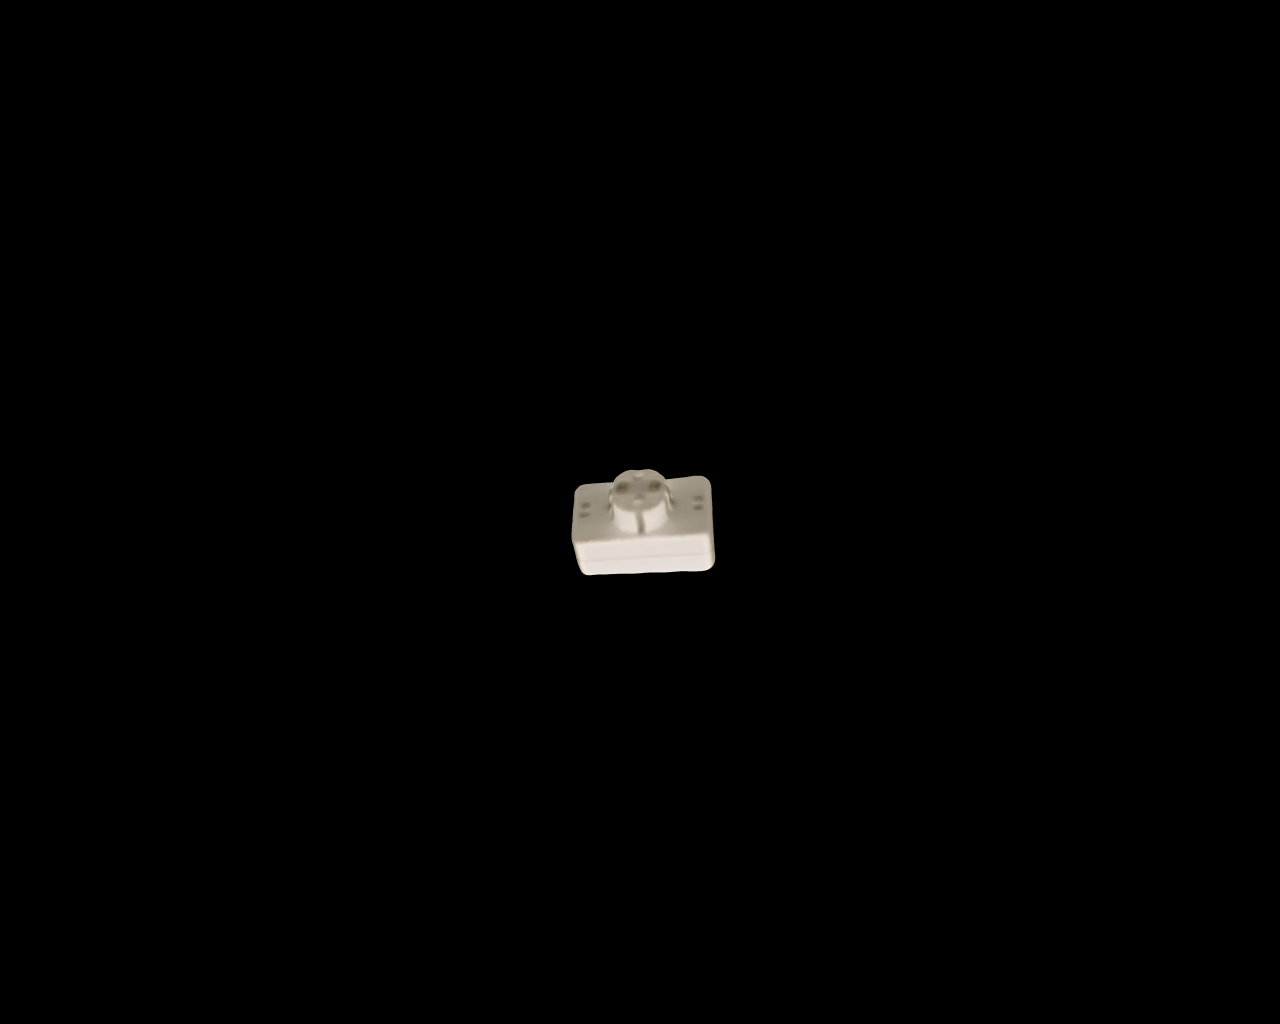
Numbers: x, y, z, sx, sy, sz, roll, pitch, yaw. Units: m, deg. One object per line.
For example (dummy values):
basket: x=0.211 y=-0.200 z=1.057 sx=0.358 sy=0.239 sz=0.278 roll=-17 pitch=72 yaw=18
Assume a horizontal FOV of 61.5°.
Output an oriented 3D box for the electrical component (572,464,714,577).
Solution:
electrical component: x=0.001 y=-0.003 z=0.650 sx=0.083 sy=0.047 sz=0.075 roll=-4 pitch=-39 yaw=5
